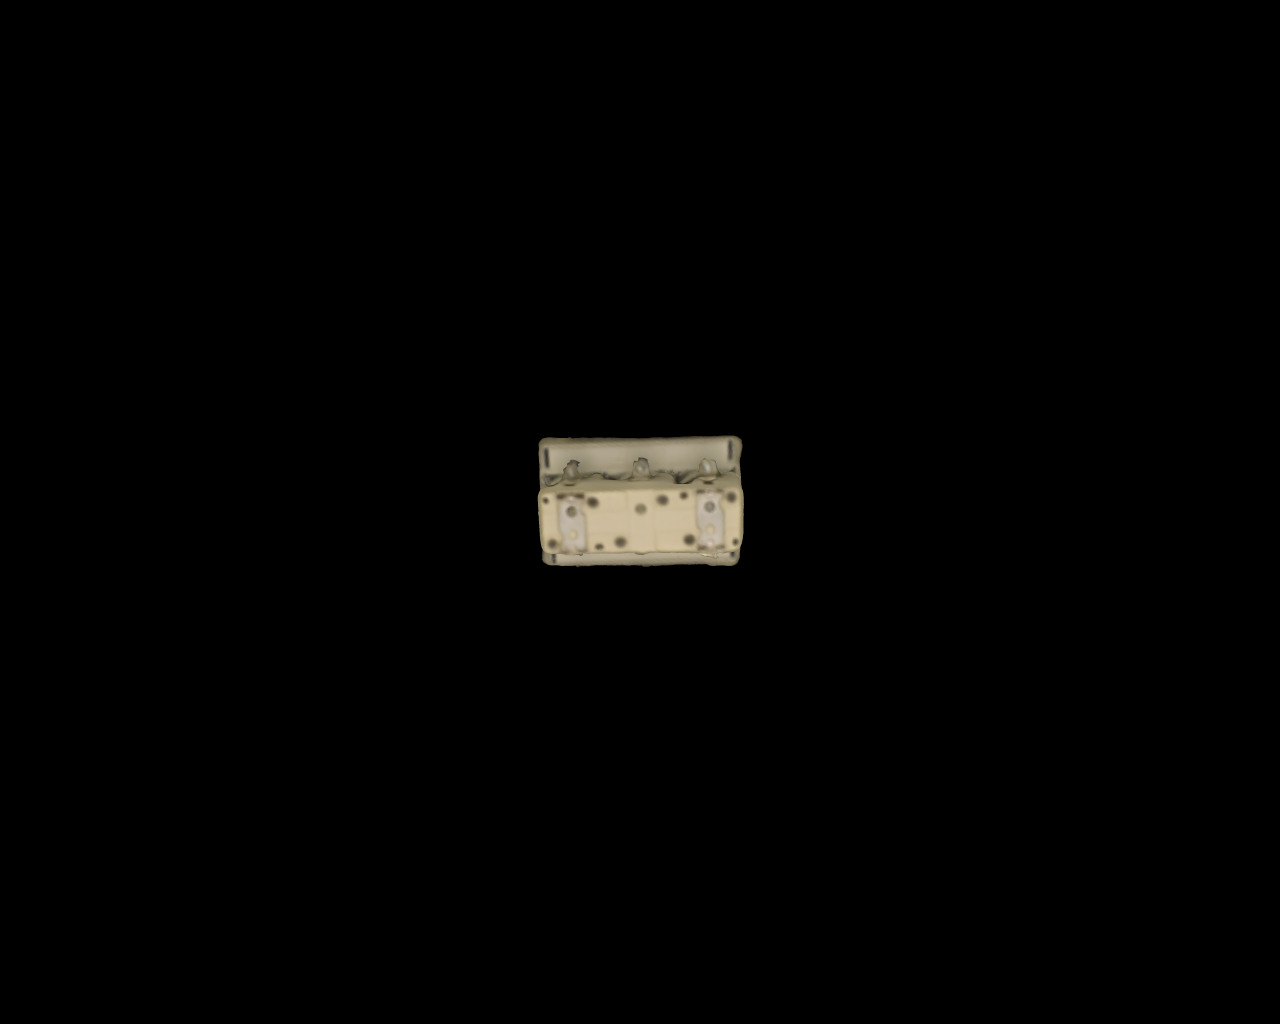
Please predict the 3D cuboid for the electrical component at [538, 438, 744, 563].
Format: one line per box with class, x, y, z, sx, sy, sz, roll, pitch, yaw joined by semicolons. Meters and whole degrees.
electrical component;0.001;-0.003;0.650;0.121;0.078;0.063;0;17;0
